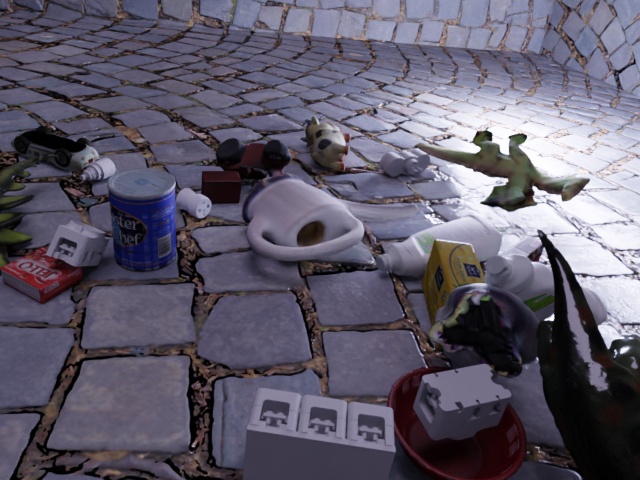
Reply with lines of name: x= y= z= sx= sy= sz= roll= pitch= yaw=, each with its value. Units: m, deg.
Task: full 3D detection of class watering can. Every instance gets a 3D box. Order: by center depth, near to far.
watering can: x=0.003 y=-0.049 z=0.971 sx=0.351 sy=0.102 sz=0.227 roll=-19 pitch=39 yaw=-36

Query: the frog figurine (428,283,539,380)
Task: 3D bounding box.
frog figurine: x=0.223 y=0.126 z=0.685 sx=0.137 sy=0.124 sz=0.157 roll=0 pitch=-16 yaw=25

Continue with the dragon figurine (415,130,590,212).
dragon figurine: x=0.438 y=-0.161 z=1.272 sx=0.410 sy=0.119 sz=0.249 roll=4 pitch=39 yaw=10
